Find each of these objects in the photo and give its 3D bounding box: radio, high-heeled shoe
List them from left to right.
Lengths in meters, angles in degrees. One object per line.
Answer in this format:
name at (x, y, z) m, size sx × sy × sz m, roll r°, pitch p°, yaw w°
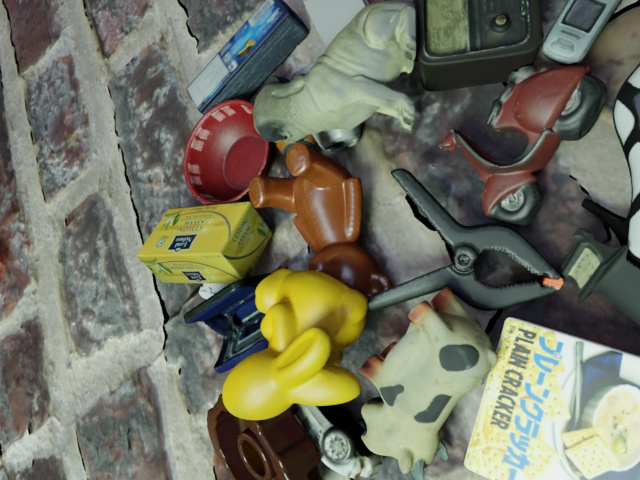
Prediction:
radio at (0.176, -0.293, 0.613) m, size 0.131 × 0.073 × 0.229 m, roll -1°, pitch 82°, yaw 10°
high-heeled shoe at (0.344, -0.085, 0.489) m, size 0.145 × 0.086 × 0.248 m, roll 45°, pitch 121°, yaw 48°

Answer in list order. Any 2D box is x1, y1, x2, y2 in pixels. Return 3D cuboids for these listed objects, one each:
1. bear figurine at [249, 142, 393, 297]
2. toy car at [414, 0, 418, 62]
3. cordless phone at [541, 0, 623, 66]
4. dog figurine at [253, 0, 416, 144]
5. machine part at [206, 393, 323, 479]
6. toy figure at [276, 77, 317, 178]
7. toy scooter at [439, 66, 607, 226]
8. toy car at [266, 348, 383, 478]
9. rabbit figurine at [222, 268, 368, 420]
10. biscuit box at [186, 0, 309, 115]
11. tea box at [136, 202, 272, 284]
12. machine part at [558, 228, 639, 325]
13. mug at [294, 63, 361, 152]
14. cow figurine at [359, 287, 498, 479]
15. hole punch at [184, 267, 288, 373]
bear figurine at (0.002, -0.002, 0.663) m, size 0.120 × 0.132 × 0.196 m, roll -30°, pitch 60°, yaw 40°
toy car at (0.116, -0.325, 0.701) m, size 0.089 × 0.053 × 0.202 m, roll -19°, pitch 75°, yaw 21°
cordless phone at (0.278, -0.288, 0.584) m, size 0.147 × 0.088 × 0.184 m, roll 38°, pitch 104°, yaw 30°
dog figurine at (0.014, -0.199, 0.621) m, size 0.191 × 0.121 × 0.172 m, roll 2°, pitch 86°, yaw 8°
machine part at (-0.067, 0.253, 0.645) m, size 0.180 × 0.056 × 0.179 m, roll 27°, pitch 128°, yaw 41°
toy figure at (-0.039, -0.156, 0.756) m, size 0.058 × 0.064 × 0.154 m, roll -17°, pitch 73°, yaw -13°
toy scooter at (0.211, -0.118, 0.593) m, size 0.135 × 0.075 × 0.183 m, roll 36°, pitch 104°, yaw 31°
toy car at (-0.004, 0.203, 0.651) m, size 0.202 × 0.073 × 0.056 m, roll 43°, pitch 106°, yaw 30°
rabbit figurine at (-0.024, 0.126, 0.577) m, size 0.173 × 0.121 × 0.163 m, roll -43°, pitch 28°, yaw -27°
biscuit box at (-0.111, -0.272, 0.819) m, size 0.202 × 0.062 × 0.059 m, roll -41°, pitch 62°, yaw 17°
tea box at (-0.165, 0.006, 0.764) m, size 0.170 × 0.068 × 0.098 m, roll -3°, pitch 46°, yaw 32°
machine part at (0.292, 0.052, 0.508) m, size 0.039 × 0.084 × 0.139 m, roll -29°, pitch 55°, yaw -22°
mug at (0.027, -0.177, 0.715) m, size 0.110 × 0.080 × 0.107 m, roll -14°, pitch 83°, yaw 19°
cow figurine at (0.108, 0.159, 0.561) m, size 0.127 × 0.085 × 0.194 m, roll 48°, pitch 123°, yaw 24°
hole punch at (-0.095, 0.104, 0.706) m, size 0.142 × 0.116 × 0.092 m, roll -37°, pitch 81°, yaw 24°
